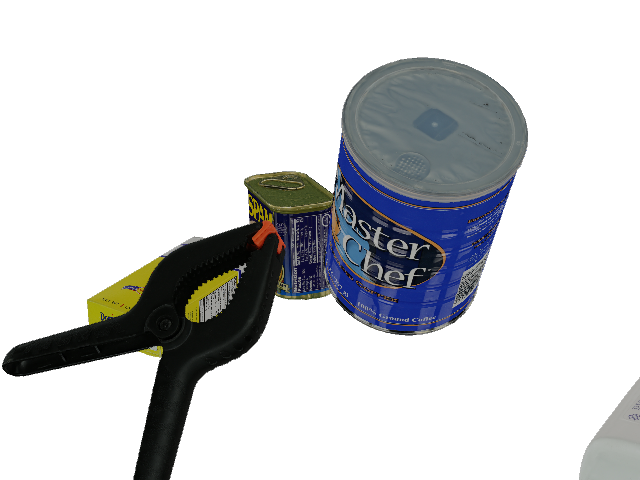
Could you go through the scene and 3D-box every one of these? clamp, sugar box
[{"bbox_3d":[-0.111,0.063,0.734,0.165,0.210,0.036,32,-15,26],"label":"clamp"},{"bbox_3d":[-0.146,0.053,1.097,0.093,0.048,0.175,16,32,26],"label":"sugar box"}]

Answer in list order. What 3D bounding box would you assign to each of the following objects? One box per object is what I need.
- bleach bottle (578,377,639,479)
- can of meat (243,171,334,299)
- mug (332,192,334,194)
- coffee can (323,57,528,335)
[{"bbox_3d":[0.245,0.095,0.630,0.103,0.068,0.250,18,30,31],"label":"bleach bottle"},{"bbox_3d":[-0.026,-0.005,0.905,0.057,0.084,0.102,-8,21,-19],"label":"can of meat"},{"bbox_3d":[0.066,-0.006,1.177,0.117,0.081,0.093,5,26,3],"label":"mug"},{"bbox_3d":[0.058,-0.023,0.637,0.102,0.103,0.140,0,-36,-5],"label":"coffee can"}]
